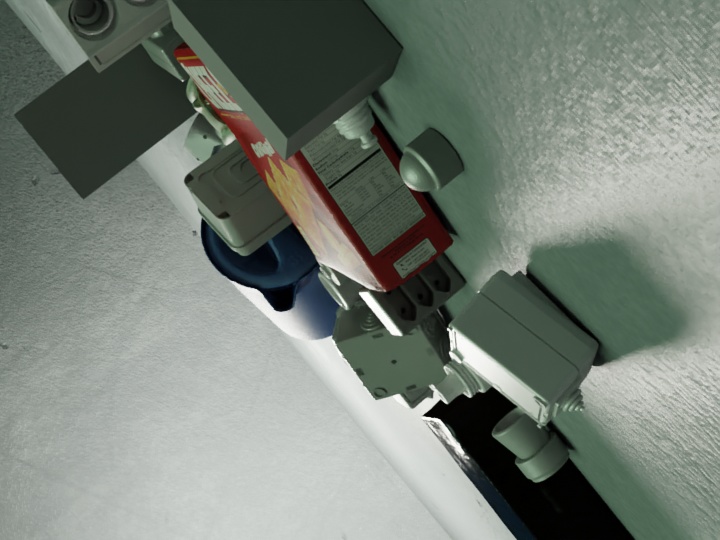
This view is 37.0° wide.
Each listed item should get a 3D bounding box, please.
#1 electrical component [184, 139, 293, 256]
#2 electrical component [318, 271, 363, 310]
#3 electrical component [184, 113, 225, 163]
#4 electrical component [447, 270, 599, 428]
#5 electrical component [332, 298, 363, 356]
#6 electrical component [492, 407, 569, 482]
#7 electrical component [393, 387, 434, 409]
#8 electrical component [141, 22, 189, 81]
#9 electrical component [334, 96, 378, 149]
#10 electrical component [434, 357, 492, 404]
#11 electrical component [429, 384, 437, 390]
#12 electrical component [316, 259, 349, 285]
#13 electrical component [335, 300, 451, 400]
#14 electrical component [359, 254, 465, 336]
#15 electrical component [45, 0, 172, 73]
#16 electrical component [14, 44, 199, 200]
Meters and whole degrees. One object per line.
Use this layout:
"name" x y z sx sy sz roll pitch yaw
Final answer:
"electrical component" -0.090 -0.077 0.970 0.078 0.113 0.057 44 166 36
"electrical component" 0.000 0.000 0.987 0.044 0.065 0.044 49 170 11
"electrical component" -0.135 -0.141 1.115 0.077 0.043 0.079 25 135 -3
"electrical component" 0.112 0.052 0.694 0.096 0.061 0.061 39 168 19
"electrical component" 0.020 0.045 1.074 0.076 0.083 0.047 7 156 14
"electrical component" 0.148 0.149 0.931 0.055 0.045 0.045 51 171 -3
"electrical component" 0.053 0.103 1.152 0.096 0.062 0.061 52 171 -11
"electrical component" -0.183 -0.230 1.016 0.083 0.047 0.075 38 165 53
"electrical component" -0.014 -0.112 0.691 0.078 0.040 0.040 55 170 -25
"electrical component" 0.091 0.086 0.900 0.043 0.062 0.043 49 171 11
"electrical component" 0.070 0.089 1.067 0.055 0.048 0.066 45 174 -9
"electrical component" -0.007 -0.018 0.950 0.044 0.065 0.044 49 171 11
"electrical component" 0.033 0.069 0.998 0.099 0.100 0.048 57 -154 -33
"electrical component" 0.037 0.014 0.864 0.047 0.066 0.077 52 170 -5
"electrical component" -0.163 -0.210 0.764 0.063 0.121 0.078 43 168 53
"electrical component" -0.244 -0.171 1.104 0.105 0.186 0.060 53 171 -13
